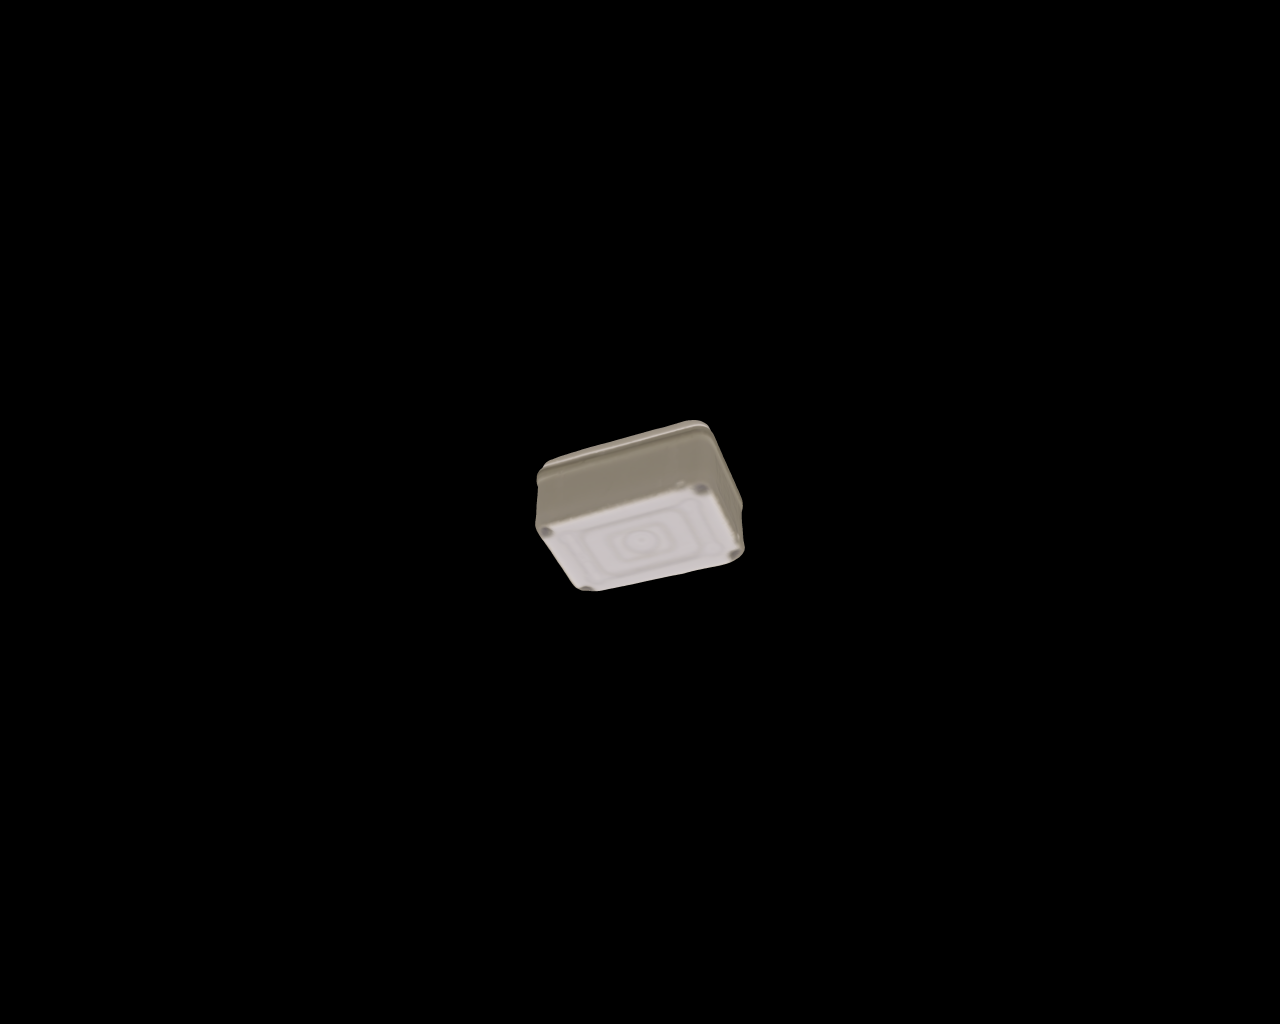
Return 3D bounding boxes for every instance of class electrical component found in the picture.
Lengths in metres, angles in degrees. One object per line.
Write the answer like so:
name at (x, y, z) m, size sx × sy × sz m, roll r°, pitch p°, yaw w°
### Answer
electrical component at (0.001, -0.003, 0.650) m, size 0.113 × 0.057 × 0.078 m, roll -14°, pitch -43°, yaw 15°
